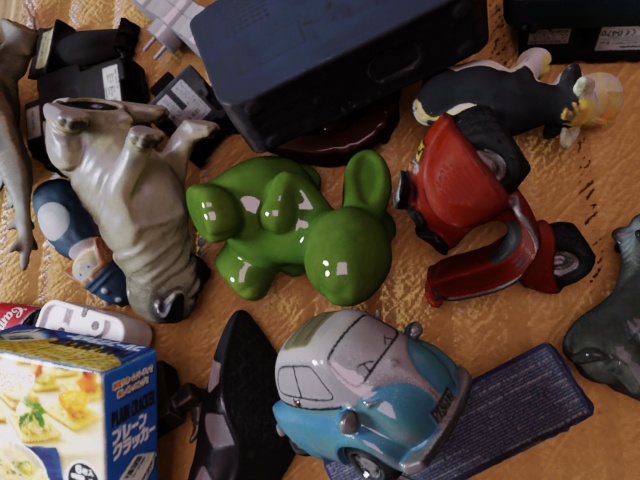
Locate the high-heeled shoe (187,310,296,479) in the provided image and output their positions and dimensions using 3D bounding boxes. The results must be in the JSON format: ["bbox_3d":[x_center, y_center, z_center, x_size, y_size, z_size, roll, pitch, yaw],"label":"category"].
[{"bbox_3d":[-0.090,0.198,0.475,0.145,0.086,0.249,-35,49,35],"label":"high-heeled shoe"}]

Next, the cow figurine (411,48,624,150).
[{"bbox_3d":[0.165,-0.117,0.448,0.168,0.098,0.068,8,121,16],"label":"cow figurine"}]

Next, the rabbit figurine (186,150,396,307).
[{"bbox_3d":[-0.001,-0.001,0.454,0.159,0.121,0.170,-31,40,-29],"label":"rabbit figurine"}]

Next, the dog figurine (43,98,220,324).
[{"bbox_3d":[-0.184,-0.025,0.500,0.173,0.121,0.190,25,116,30],"label":"dog figurine"}]

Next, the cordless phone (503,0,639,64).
[{"bbox_3d":[0.241,-0.257,0.480,0.147,0.088,0.184,3,74,15],"label":"cordless phone"}]

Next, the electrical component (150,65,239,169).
[{"bbox_3d":[-0.142,-0.141,0.565,0.075,0.047,0.119,-41,73,2],"label":"electrical component"}]

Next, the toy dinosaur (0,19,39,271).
[{"bbox_3d":[-0.371,-0.143,0.562,0.472,0.105,0.198,37,112,39],"label":"toy dinosaur"}]

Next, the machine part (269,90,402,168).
[{"bbox_3d":[0.002,-0.156,0.528,0.179,0.056,0.179,-3,77,13],"label":"machine part"}]

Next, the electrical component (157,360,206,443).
[{"bbox_3d":[-0.153,0.162,0.499,0.102,0.045,0.078,-38,43,0],"label":"electrical component"}]

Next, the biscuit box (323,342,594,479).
[{"bbox_3d":[0.107,0.153,0.425,0.203,0.059,0.063,-29,71,6],"label":"biscuit box"}]

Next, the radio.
[{"bbox_3d":[0.015,-0.175,0.446,0.230,0.073,0.131,-25,59,9],"label":"radio"}]

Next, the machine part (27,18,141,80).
[{"bbox_3d":[-0.277,-0.224,0.624,0.139,0.039,0.084,-6,67,15],"label":"machine part"}]

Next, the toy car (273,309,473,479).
[{"bbox_3d":[0.022,0.101,0.401,0.162,0.109,0.102,-11,113,49],"label":"toy car"}]

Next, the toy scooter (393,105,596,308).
[{"bbox_3d":[0.120,-0.009,0.433,0.135,0.075,0.183,-33,111,25],"label":"toy scooter"}]

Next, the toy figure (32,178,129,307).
[{"bbox_3d":[-0.243,0.006,0.552,0.154,0.058,0.064,51,131,17],"label":"toy figure"}]

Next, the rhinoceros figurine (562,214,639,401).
[{"bbox_3d":[0.267,0.036,0.410,0.112,0.073,0.190,39,87,23],"label":"rhinoceros figurine"}]

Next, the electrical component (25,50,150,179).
[{"bbox_3d":[-0.252,-0.129,0.584,0.134,0.058,0.115,-14,72,11],"label":"electrical component"}]
